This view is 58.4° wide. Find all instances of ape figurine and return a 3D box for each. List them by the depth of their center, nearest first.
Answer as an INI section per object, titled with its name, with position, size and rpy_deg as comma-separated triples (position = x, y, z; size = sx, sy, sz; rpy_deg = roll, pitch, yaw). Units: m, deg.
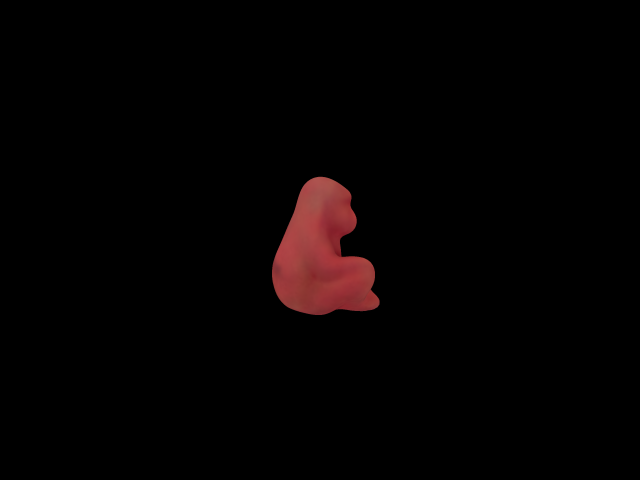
[ape figurine]
position = 0.004, 0.001, 0.400
size = 0.076, 0.092, 0.077
rpy_deg = -2, 24, -4
